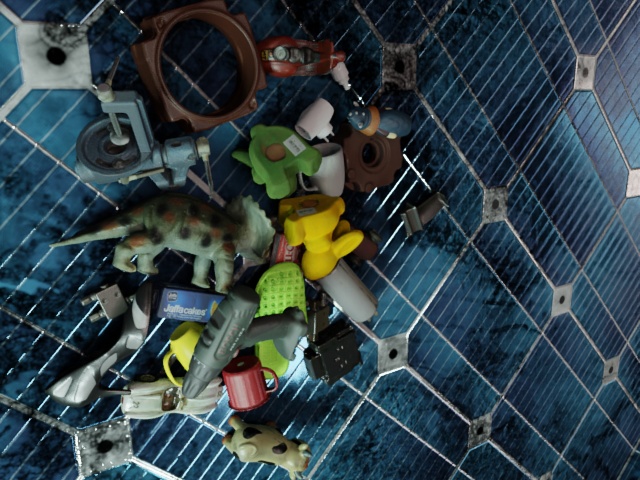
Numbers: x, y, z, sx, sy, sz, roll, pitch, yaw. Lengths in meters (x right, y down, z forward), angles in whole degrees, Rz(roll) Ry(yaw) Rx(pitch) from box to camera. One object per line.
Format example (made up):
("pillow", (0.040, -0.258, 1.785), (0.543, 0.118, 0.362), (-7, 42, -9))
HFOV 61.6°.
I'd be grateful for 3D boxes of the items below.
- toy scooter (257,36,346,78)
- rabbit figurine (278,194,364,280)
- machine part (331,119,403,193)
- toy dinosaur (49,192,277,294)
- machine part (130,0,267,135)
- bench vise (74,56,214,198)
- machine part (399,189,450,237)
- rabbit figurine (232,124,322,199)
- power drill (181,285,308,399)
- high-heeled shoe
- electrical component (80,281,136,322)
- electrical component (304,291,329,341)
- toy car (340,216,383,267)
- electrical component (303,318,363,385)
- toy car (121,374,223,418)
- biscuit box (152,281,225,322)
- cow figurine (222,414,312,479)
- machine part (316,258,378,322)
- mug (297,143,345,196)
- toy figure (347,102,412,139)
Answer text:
("toy scooter", (-0.029, -0.343, 1.009), (0.184, 0.135, 0.075), (-8, 108, -30))
("rabbit figurine", (-0.002, -0.003, 1.092), (0.162, 0.122, 0.173), (-15, 117, -21))
("machine part", (0.106, -0.191, 1.181), (0.179, 0.056, 0.179), (-8, 105, -32))
("toy dinosaur", (-0.243, -0.017, 0.969), (0.404, 0.131, 0.192), (18, 80, -30))
("machine part", (-0.205, -0.301, 0.936), (0.201, 0.087, 0.200), (-27, 115, -23))
("bench vise", (-0.287, -0.158, 0.850), (0.224, 0.240, 0.129), (-1, 63, -6))
("machine part", (0.255, -0.073, 1.317), (0.139, 0.039, 0.084), (-33, 112, -20))
("rabbit figurine", (-0.092, -0.137, 1.023), (0.159, 0.170, 0.121), (39, 74, 9))
("power drill", (-0.135, 0.189, 0.996), (0.207, 0.086, 0.231), (9, 113, -38))
("high-heeled shoe", (-0.384, 0.176, 0.945), (0.145, 0.086, 0.248), (13, 94, -19))
("electrical component", (-0.375, 0.106, 0.963), (0.094, 0.021, 0.063), (-26, 114, -25))
("electrical component", (-0.016, 0.172, 1.201), (0.078, 0.045, 0.102), (-29, 122, -55))
("toy car", (0.053, -0.017, 1.191), (0.202, 0.053, 0.089), (33, 102, -32))
("electrical component", (0.026, 0.263, 1.239), (0.134, 0.058, 0.114), (-28, 113, -25))
("toy car", (-0.283, 0.303, 1.049), (0.201, 0.056, 0.073), (7, 98, -33))
("biscuit box", (-0.222, 0.125, 1.042), (0.202, 0.063, 0.059), (11, 94, -35))
("cow figurine", (-0.101, 0.448, 1.161), (0.195, 0.127, 0.085), (24, 91, -32))
("machine part", (0.057, 0.108, 1.210), (0.079, 0.079, 0.243), (-50, 123, -13))
("mug", (0.005, -0.133, 1.116), (0.109, 0.081, 0.107), (-34, 126, -31))
("toy figure", (0.119, -0.243, 1.112), (0.154, 0.064, 0.057), (1, 136, -28))
